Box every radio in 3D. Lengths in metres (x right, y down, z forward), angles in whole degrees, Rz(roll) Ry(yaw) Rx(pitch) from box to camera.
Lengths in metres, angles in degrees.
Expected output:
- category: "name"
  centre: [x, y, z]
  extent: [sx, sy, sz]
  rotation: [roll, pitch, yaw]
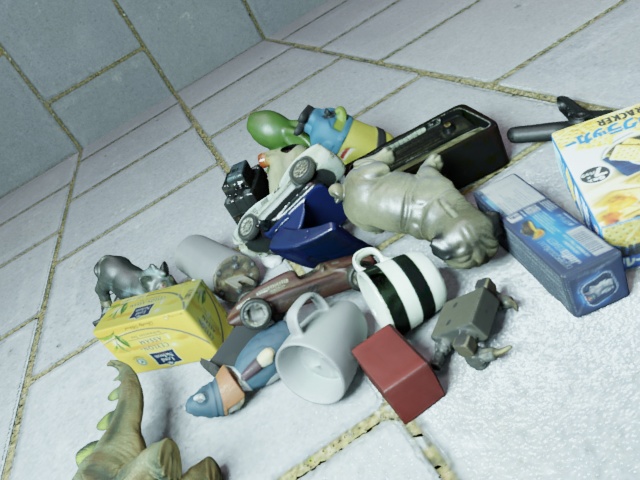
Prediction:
- category: "radio"
  centre: [0.154, -0.116, 0.826]
  extent: [0.230, 0.073, 0.131]
  rotation: [-26, 30, 6]

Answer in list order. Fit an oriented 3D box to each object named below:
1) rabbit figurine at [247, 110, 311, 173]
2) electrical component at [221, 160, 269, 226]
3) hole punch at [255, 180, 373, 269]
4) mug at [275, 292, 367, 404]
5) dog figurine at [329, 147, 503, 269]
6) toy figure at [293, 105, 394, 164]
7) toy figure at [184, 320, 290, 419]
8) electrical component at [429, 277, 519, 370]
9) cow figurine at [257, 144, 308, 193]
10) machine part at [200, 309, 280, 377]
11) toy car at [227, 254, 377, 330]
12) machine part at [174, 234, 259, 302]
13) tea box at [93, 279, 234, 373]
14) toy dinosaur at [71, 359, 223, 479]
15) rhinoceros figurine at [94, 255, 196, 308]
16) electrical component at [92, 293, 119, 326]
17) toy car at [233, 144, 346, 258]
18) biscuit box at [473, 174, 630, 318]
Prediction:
- category: "rabbit figurine"
  centre: [-0.066, -0.164, 0.996]
  extent: [0.159, 0.170, 0.121]
  rotation: [-10, 36, 33]
- category: "electrical component"
  centre: [-0.115, -0.067, 0.930]
  extent: [0.058, 0.134, 0.115]
  rotation: [-21, 32, 13]
- category: "hole punch"
  centre: [-0.002, -0.002, 0.744]
  extent: [0.116, 0.142, 0.092]
  rotation: [-41, 55, 18]
- category: "mug"
  centre: [0.004, 0.106, 0.596]
  extent: [0.081, 0.109, 0.107]
  rotation: [-21, 15, 35]
- category: "dog figurine"
  centre: [0.107, -0.031, 0.648]
  extent: [0.172, 0.121, 0.191]
  rotation: [-11, 25, -2]
- category: "toy figure"
  centre: [0.049, -0.174, 0.917]
  extent: [0.089, 0.180, 0.082]
  rotation: [-63, 6, -10]
- category: "toy figure"
  centre: [-0.088, 0.158, 0.634]
  extent: [0.154, 0.064, 0.058]
  rotation: [-40, 58, -14]
- category: "electrical component"
  centre: [0.158, 0.087, 0.547]
  extent: [0.078, 0.045, 0.102]
  rotation: [-42, 11, 45]
- category: "cow figurine"
  centre: [-0.029, -0.075, 0.881]
  extent: [0.127, 0.085, 0.195]
  rotation: [-21, 56, 18]
- category: "machine part"
  centre: [-0.103, 0.128, 0.720]
  extent: [0.084, 0.039, 0.139]
  rotation: [2, 40, 31]
- category: "toy car"
  centre: [-0.022, 0.060, 0.677]
  extent: [0.202, 0.053, 0.089]
  rotation: [-17, 8, -8]
- category: "machine part"
  centre: [-0.171, 0.042, 0.871]
  extent: [0.079, 0.079, 0.243]
  rotation: [-42, 30, -20]
- category: "tea box"
  centre: [-0.221, 0.125, 0.766]
  extent: [0.170, 0.098, 0.068]
  rotation: [-18, 31, 24]
- category: "toy dinosaur"
  centre: [-0.203, 0.268, 0.522]
  extent: [0.199, 0.105, 0.472]
  rotation: [-25, 31, 9]
- category: "rhinoceros figurine"
  centre: [-0.270, 0.078, 0.853]
  extent: [0.191, 0.112, 0.073]
  rotation: [20, 29, 19]
- category: "electrical component"
  centre: [-0.344, 0.111, 0.945]
  extent: [0.075, 0.047, 0.119]
  rotation: [-24, 30, 9]
- category: "toy car"
  centre: [-0.046, -0.051, 0.781]
  extent: [0.201, 0.073, 0.056]
  rotation: [-45, 44, 17]
- category: "biscuit box"
  centre: [0.242, -0.002, 0.585]
  extent: [0.059, 0.062, 0.203]
  rotation: [-27, 30, 4]
